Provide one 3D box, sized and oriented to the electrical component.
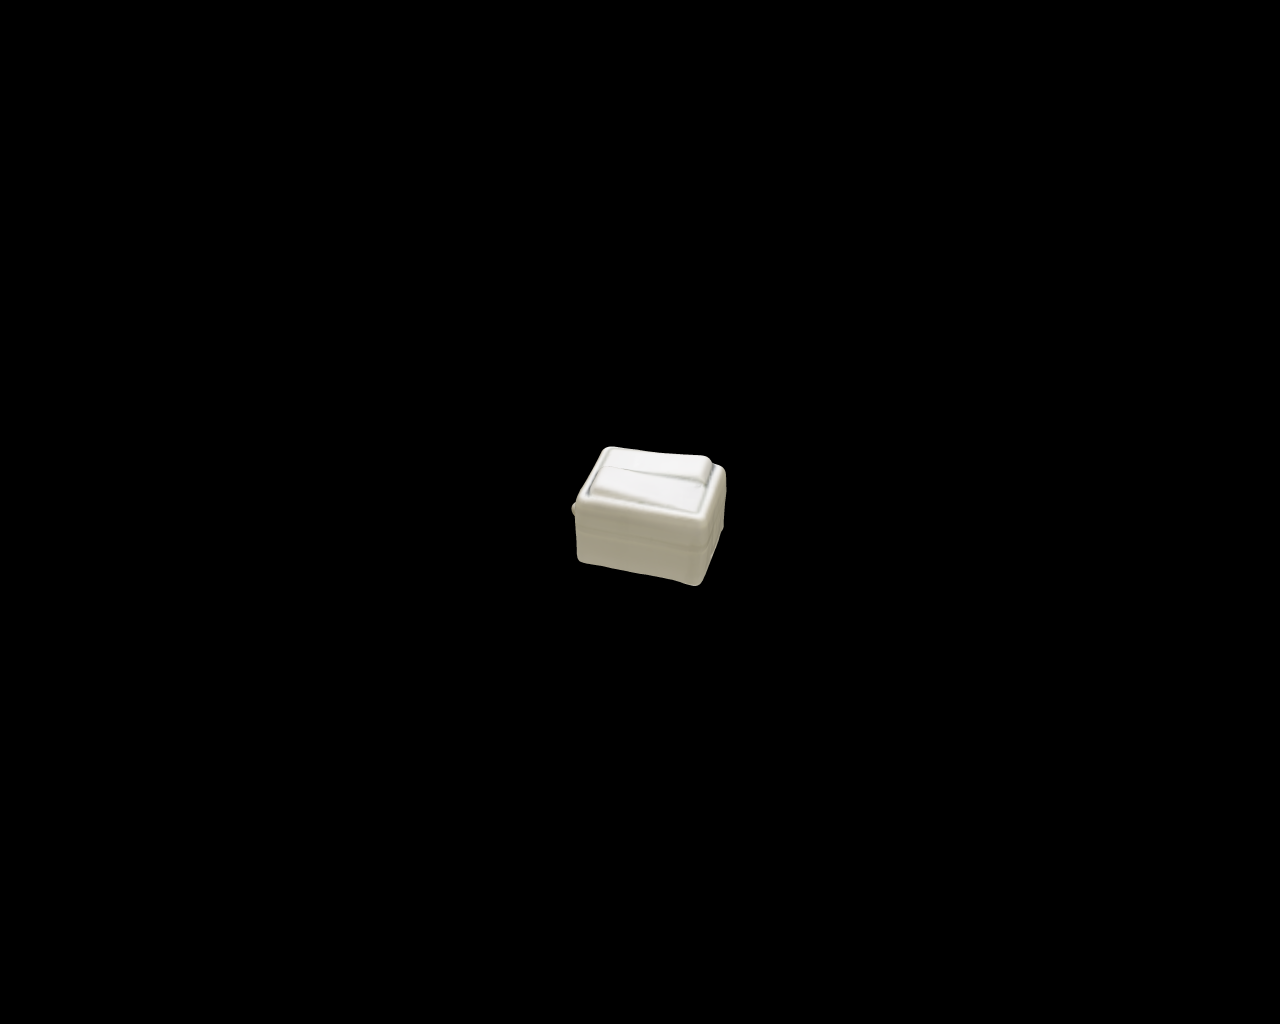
[{"bbox_3d":[0.001,-0.003,0.650,0.096,0.061,0.062,11,40,13],"label":"electrical component"}]
